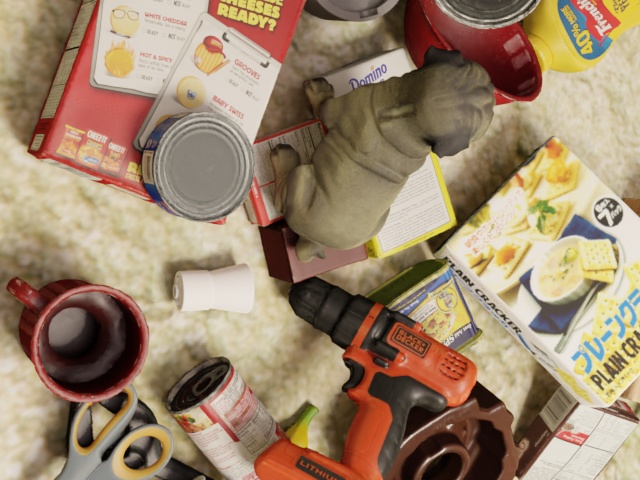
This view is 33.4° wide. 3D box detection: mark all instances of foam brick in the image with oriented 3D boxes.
[{"bbox_3d":[-0.006,0.001,0.959,0.078,0.051,0.053,-17,102,-23],"label":"foam brick"}]

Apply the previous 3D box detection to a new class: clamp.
[{"bbox_3d":[-0.170,0.198,0.907,0.120,0.039,0.171,-42,107,-22],"label":"clamp"}]

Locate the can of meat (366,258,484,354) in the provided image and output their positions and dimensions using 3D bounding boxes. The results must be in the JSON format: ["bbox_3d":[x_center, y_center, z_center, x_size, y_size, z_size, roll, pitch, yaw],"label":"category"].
[{"bbox_3d":[0.094,0.077,1.015,0.102,0.058,0.084,-32,107,-20],"label":"can of meat"}]

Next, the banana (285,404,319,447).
[{"bbox_3d":[-0.009,0.257,0.994,0.069,0.037,0.198,-16,103,-22],"label":"banana"}]

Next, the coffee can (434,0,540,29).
[{"bbox_3d":[0.153,-0.266,0.943,0.102,0.103,0.140,46,36,-23],"label":"coffee can"}]

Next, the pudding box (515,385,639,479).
[{"bbox_3d":[0.261,0.208,1.102,0.089,0.039,0.114,21,113,-28],"label":"pudding box"}]

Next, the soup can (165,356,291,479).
[{"bbox_3d":[-0.078,0.161,0.931,0.068,0.069,0.102,-42,112,-17],"label":"soup can"}]

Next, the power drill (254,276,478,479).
[{"bbox_3d":[0.021,0.135,0.912,0.184,0.057,0.187,28,62,10],"label":"power drill"}]

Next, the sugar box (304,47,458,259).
[{"bbox_3d":[0.057,-0.079,0.986,0.093,0.048,0.176,-23,102,-23],"label":"sugar box"}]

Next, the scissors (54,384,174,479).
[{"bbox_3d":[-0.194,0.210,0.873,0.096,0.016,0.202,29,89,-15],"label":"scissors"}]

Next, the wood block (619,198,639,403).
[{"bbox_3d":[0.355,0.068,1.126,0.090,0.091,0.206,16,89,-27],"label":"wood block"}]

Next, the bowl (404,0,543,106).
[{"bbox_3d":[0.129,-0.178,0.979,0.162,0.055,0.162,27,42,-29],"label":"bowl"}]

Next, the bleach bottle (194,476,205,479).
[{"bbox_3d":[-0.040,0.311,0.915,0.102,0.068,0.251,-43,103,-29],"label":"bleach bottle"}]

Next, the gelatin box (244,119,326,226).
[{"bbox_3d":[-0.030,-0.061,0.952,0.089,0.030,0.073,-23,104,-23],"label":"gelatin box"}]

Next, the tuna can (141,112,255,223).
[{"bbox_3d":[-0.096,-0.058,0.835,0.086,0.034,0.086,-4,99,-29],"label":"tuna can"}]

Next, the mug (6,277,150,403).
[{"bbox_3d":[-0.202,0.069,0.851,0.117,0.082,0.093,40,78,-25],"label":"mug"}]

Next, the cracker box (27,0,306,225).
[{"bbox_3d":[-0.124,-0.139,0.874,0.164,0.072,0.213,21,85,-28],"label":"cracker box"}]

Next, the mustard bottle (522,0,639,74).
[{"bbox_3d":[0.258,-0.223,1.062,0.191,0.058,0.096,-40,111,-17],"label":"mustard bottle"}]
